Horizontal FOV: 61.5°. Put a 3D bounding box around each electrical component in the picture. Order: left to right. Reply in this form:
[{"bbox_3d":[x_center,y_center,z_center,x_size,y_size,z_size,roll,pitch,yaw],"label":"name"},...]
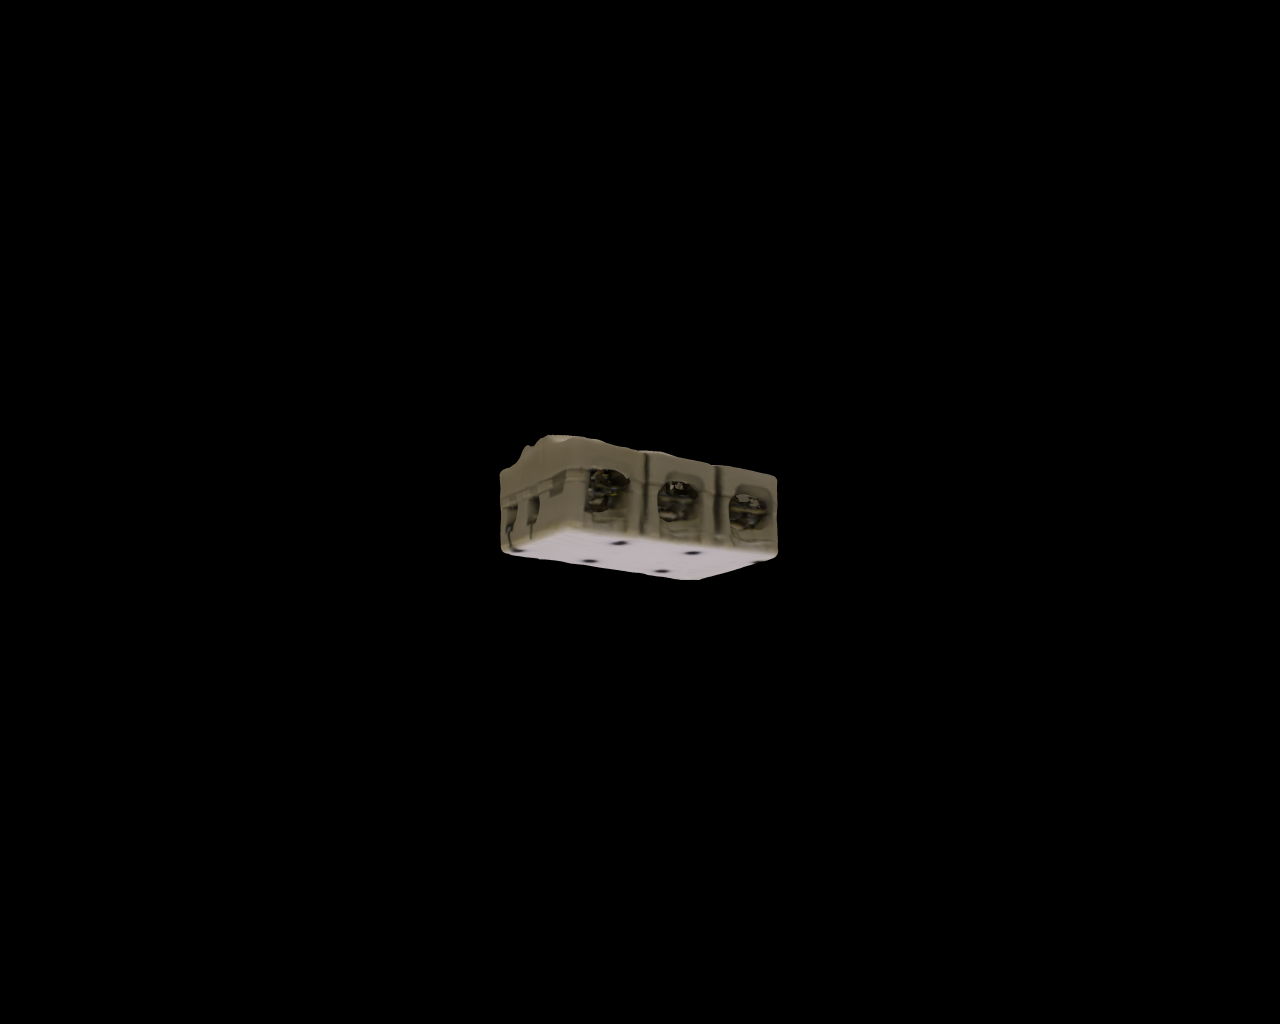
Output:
[{"bbox_3d":[0.001,-0.003,0.650,0.150,0.062,0.089,10,-18,-33],"label":"electrical component"}]
